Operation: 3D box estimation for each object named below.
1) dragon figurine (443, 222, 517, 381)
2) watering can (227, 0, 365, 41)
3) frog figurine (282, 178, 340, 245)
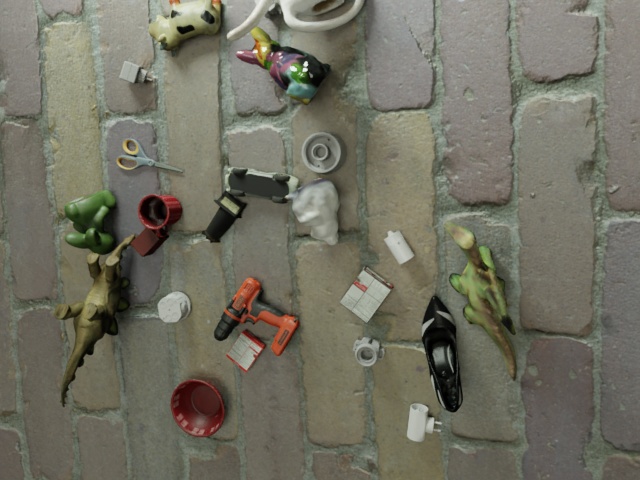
[{"bbox_3d":[0.368,0.144,1.118,0.121,0.243,0.411,-25,87,11],"label":"dragon figurine"},{"bbox_3d":[-0.067,-0.585,1.197,0.349,0.103,0.225,-15,86,-11],"label":"watering can"},{"bbox_3d":[0.004,-0.063,1.245,0.121,0.139,0.160,-33,86,32],"label":"frog figurine"}]
